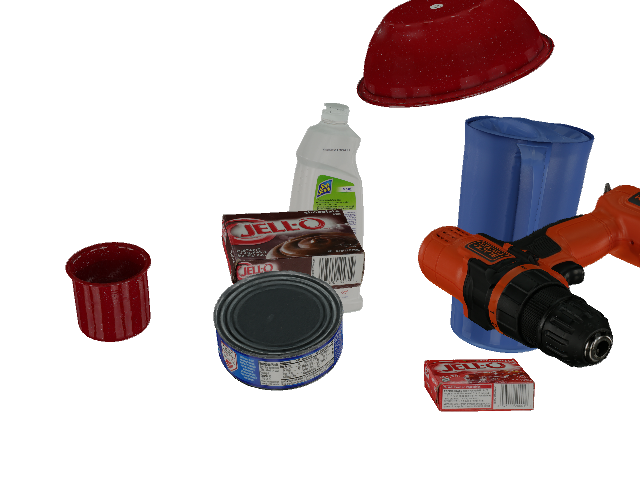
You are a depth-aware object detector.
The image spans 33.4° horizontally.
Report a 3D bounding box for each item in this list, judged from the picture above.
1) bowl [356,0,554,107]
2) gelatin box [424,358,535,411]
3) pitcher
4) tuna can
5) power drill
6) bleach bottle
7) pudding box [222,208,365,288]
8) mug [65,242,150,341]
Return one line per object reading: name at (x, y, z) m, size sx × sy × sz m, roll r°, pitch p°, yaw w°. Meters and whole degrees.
bowl at (0.101, -0.163, 0.853) m, size 0.162 × 0.055 × 0.162 m, roll -14°, pitch 24°, yaw 6°
gelatin box at (0.144, 0.131, 0.976) m, size 0.089 × 0.030 × 0.073 m, roll 0°, pitch 10°, yaw -3°
pitcher at (0.205, -0.005, 1.133) m, size 0.148 × 0.243 × 0.145 m, roll -9°, pitch 22°, yaw -39°
tuna can at (-0.027, 0.059, 0.712) m, size 0.086 × 0.034 × 0.086 m, roll -2°, pitch 38°, yaw 1°
power drill at (0.189, 0.020, 0.762) m, size 0.187 × 0.057 × 0.185 m, roll -14°, pitch 28°, yaw -25°
bleach bottle at (0.012, -0.038, 1.272) m, size 0.102 × 0.251 × 0.068 m, roll -4°, pitch 21°, yaw -29°
pudding box at (-0.026, 0.008, 0.931) m, size 0.113 × 0.039 × 0.090 m, roll -1°, pitch 28°, yaw -12°
mug at (-0.243, 0.055, 1.200) m, size 0.117 × 0.081 × 0.093 m, roll 23°, pitch 37°, yaw 34°
